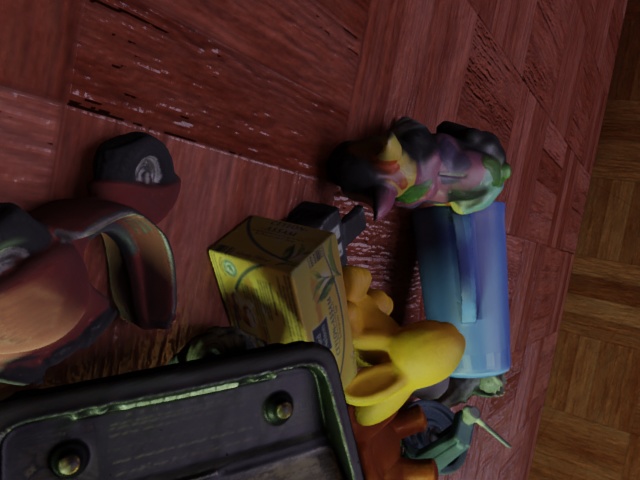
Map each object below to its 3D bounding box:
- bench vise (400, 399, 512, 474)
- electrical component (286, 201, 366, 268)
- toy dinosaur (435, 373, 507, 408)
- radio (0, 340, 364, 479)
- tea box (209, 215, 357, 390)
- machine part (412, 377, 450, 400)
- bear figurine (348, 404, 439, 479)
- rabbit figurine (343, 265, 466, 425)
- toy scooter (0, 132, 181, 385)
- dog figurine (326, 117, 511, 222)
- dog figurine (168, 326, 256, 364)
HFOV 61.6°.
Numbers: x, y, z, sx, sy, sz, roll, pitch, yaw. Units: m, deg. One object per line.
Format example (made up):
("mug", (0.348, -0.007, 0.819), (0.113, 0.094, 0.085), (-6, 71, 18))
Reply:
("bench vise", (0.174, 0.334, 0.837), (0.224, 0.129, 0.240), (-53, 174, -44))
("electrical component", (-0.001, -0.002, 0.563), (0.119, 0.048, 0.074), (-46, 136, -40))
("toy dinosaur", (0.293, 0.145, 1.010), (0.192, 0.131, 0.404), (-5, 100, -69))
("radio", (-0.089, 0.145, 0.344), (0.229, 0.073, 0.131), (-5, 80, -29))
("tea box", (-0.029, 0.070, 0.500), (0.068, 0.098, 0.169), (-42, 135, -42))
("machine part", (0.140, 0.195, 0.818), (0.243, 0.079, 0.079), (37, 69, -54))
("bear figurine", (0.078, 0.236, 0.698), (0.120, 0.132, 0.195), (-95, 174, -50))
("rabbit figurine", (0.069, 0.116, 0.596), (0.162, 0.173, 0.121), (-62, 148, -31))
("toy scooter", (-0.145, 0.025, 0.332), (0.184, 0.075, 0.135), (-46, 135, -46))
("dog figurine", (0.115, -0.077, 0.608), (0.219, 0.192, 0.108), (-36, 137, -66))
("dog figurine", (-0.115, 0.179, 0.434), (0.172, 0.121, 0.190), (-15, 85, -30))
